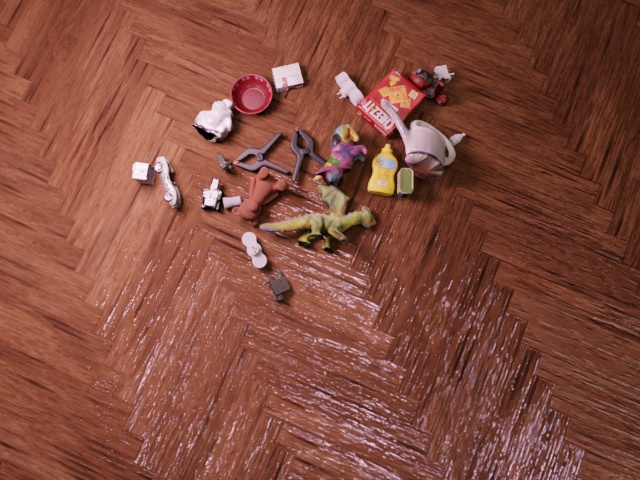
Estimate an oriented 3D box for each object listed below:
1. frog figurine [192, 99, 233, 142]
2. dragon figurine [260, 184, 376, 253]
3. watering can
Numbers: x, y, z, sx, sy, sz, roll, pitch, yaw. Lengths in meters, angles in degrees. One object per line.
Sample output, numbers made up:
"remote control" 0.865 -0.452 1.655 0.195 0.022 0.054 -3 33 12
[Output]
"frog figurine" -0.389 -0.453 1.930 0.138 0.120 0.162 16 66 16
"dragon figurine" 0.006 -0.095 1.889 0.410 0.120 0.247 15 65 0
"watering can" 0.352 -0.356 1.870 0.346 0.102 0.230 25 54 -18
